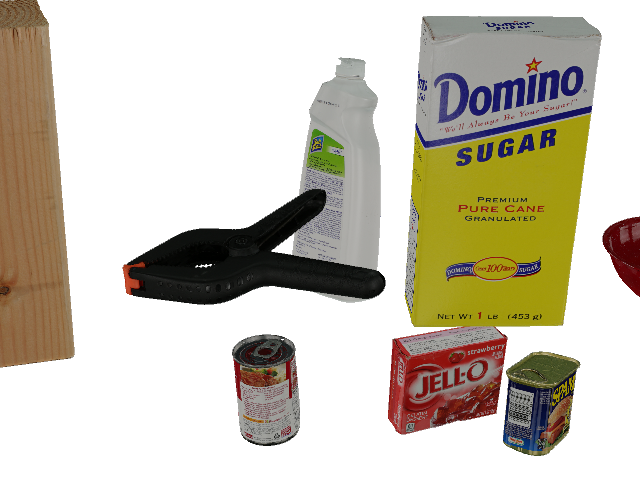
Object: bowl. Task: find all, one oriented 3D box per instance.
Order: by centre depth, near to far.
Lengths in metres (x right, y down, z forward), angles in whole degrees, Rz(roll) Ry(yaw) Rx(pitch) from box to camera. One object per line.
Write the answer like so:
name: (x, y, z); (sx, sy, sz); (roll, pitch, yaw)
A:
bowl: (0.385, 0.029, 1.158); (0.162, 0.055, 0.162); (0, 26, 0)

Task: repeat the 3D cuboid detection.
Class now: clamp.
clamp: (-0.064, 0.010, 0.919); (0.210, 0.036, 0.164); (-7, 31, -9)

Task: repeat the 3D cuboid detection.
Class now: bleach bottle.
bleach bottle: (0.026, -0.067, 1.145); (0.103, 0.251, 0.067); (17, 18, 38)

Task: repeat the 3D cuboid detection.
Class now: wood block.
wood block: (-0.205, -0.034, 0.645); (0.090, 0.206, 0.090); (-6, 23, -17)

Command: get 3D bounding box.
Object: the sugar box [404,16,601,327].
sugar box: (0.100, -0.036, 0.606); (0.093, 0.176, 0.048); (-1, 27, -3)

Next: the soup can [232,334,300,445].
soup can: (-0.058, 0.163, 1.161); (0.068, 0.102, 0.068); (-3, 24, 1)

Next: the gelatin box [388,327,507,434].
gelatin box: (0.098, 0.107, 0.834); (0.089, 0.073, 0.030); (-8, 29, -20)

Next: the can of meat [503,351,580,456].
can of meat: (0.239, 0.177, 1.160); (0.058, 0.084, 0.101); (12, 16, 31)
